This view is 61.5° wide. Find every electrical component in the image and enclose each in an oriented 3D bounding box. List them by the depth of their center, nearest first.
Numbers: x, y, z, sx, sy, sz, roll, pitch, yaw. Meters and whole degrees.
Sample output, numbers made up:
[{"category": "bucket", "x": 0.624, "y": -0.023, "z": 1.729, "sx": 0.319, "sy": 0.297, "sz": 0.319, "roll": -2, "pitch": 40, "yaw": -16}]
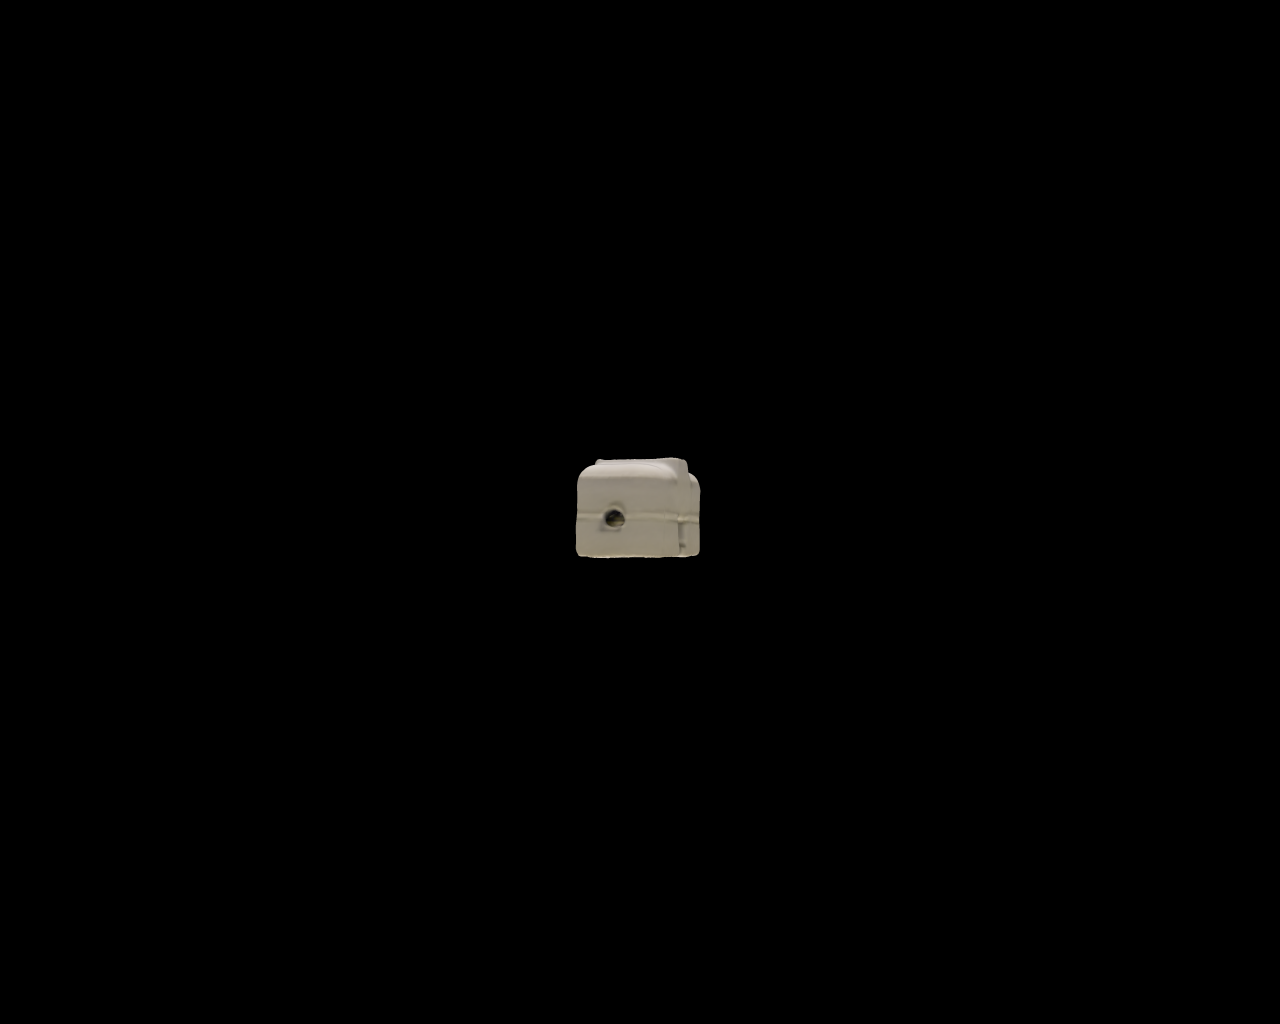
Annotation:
[{"category": "electrical component", "x": 0.001, "y": -0.003, "z": 0.650, "sx": 0.054, "sy": 0.059, "sz": 0.095, "roll": -1, "pitch": -2, "yaw": 20}]
